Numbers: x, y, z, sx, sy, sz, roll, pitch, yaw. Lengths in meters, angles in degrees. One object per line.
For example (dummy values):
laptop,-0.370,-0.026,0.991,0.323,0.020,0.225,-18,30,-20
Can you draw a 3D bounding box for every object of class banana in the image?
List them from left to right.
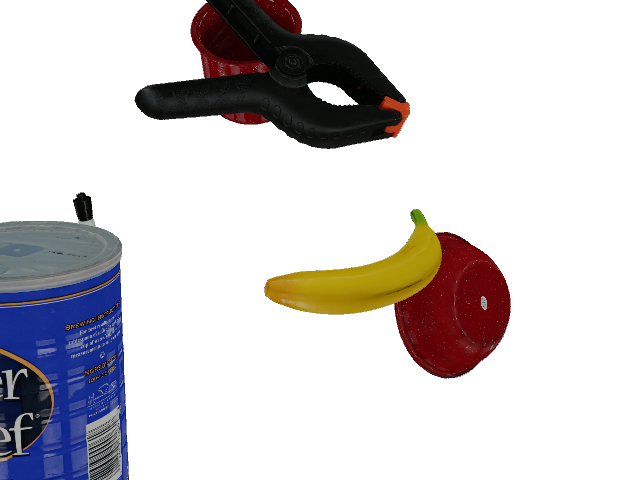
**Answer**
banana,0.043,0.028,0.886,0.070,0.037,0.197,31,37,32

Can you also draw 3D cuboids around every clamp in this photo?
clamp,-0.025,-0.115,0.689,0.171,0.120,0.039,13,-20,-11

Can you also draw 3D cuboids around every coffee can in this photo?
coffee can,-0.151,0.070,0.548,0.103,0.140,0.103,1,16,0

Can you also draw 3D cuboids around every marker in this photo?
marker,-0.245,0.007,1.142,0.020,0.121,0.020,-6,21,2

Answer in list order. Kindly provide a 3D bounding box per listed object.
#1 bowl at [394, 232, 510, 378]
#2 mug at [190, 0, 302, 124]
bowl,0.156,0.069,1.158,0.161,0.162,0.055,0,-5,-40
mug,-0.062,-0.164,0.926,0.093,0.117,0.081,-4,-36,-1
